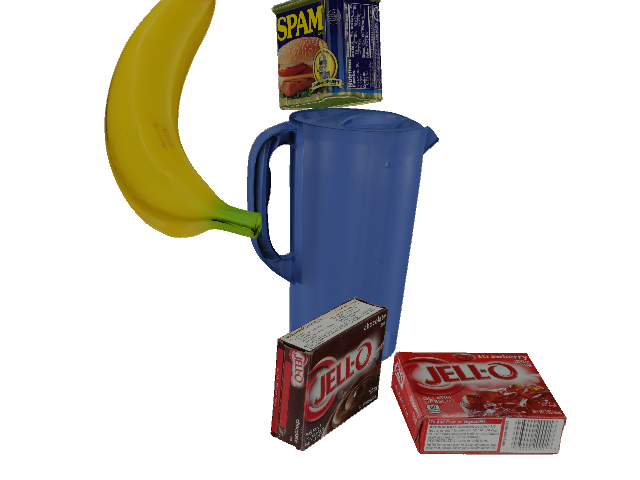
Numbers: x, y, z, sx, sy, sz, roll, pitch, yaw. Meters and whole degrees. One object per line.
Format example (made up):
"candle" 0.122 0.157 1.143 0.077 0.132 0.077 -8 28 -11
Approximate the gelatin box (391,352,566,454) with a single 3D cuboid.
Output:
"gelatin box" 0.093 0.096 0.645 0.089 0.030 0.073 2 24 -10

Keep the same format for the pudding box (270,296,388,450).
"pudding box" 0.008 0.106 0.871 0.039 0.090 0.113 20 27 29

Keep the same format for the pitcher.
"pitcher" 0.019 -0.005 1.038 0.149 0.243 0.144 10 16 22

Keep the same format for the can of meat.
"can of meat" 0.006 -0.150 0.852 0.057 0.084 0.102 -4 3 -33

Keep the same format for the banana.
"banana" -0.078 -0.068 0.557 0.069 0.198 0.037 -4 -40 -11
